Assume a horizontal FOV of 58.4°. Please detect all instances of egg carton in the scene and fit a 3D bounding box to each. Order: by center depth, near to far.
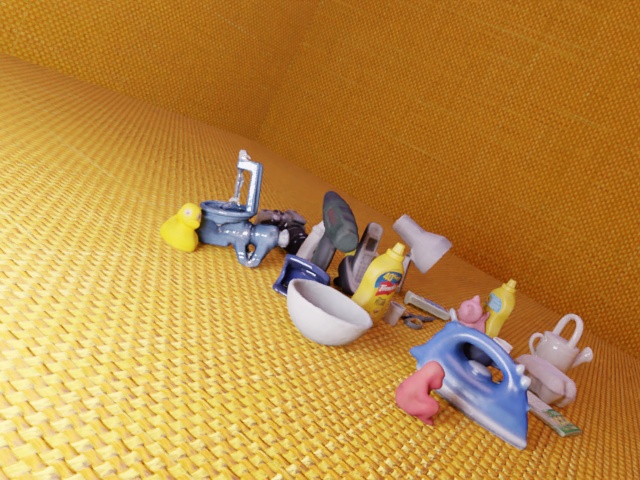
[{"bbox_3d":[0.545,0.341,1.393,0.107,0.069,0.150,21,13,-30],"label":"egg carton"}]

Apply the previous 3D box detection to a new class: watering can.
[{"bbox_3d":[0.651,0.290,1.549,0.173,0.194,0.100,21,13,-31],"label":"watering can"}]

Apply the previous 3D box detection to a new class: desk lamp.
[{"bbox_3d":[0.252,0.047,1.672,0.203,0.213,0.118,29,11,11],"label":"desk lamp"}]

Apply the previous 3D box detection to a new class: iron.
[{"bbox_3d":[0.300,0.246,1.057,0.257,0.141,0.119,35,13,35],"label":"iron"}]

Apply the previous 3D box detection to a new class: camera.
[{"bbox_3d":[-0.084,-0.020,1.482,0.144,0.101,0.136,19,13,-36],"label":"camera"}]

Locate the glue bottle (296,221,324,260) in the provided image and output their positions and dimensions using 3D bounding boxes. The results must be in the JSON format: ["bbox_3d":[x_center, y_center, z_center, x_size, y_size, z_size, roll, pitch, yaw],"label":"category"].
[{"bbox_3d":[-0.003,-0.004,1.411,0.037,0.173,0.078,34,13,31],"label":"glue bottle"}]

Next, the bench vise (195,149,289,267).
[{"bbox_3d":[-0.153,-0.068,1.221,0.208,0.219,0.121,23,12,-23],"label":"bench vise"}]

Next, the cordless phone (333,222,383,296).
[{"bbox_3d":[0.129,0.054,1.424,0.148,0.185,0.093,16,16,-46],"label":"cordless phone"}]

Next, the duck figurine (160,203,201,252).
[{"bbox_3d":[-0.269,-0.034,1.146,0.078,0.086,0.104,19,13,-35],"label":"duck figurine"}]

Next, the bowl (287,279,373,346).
[{"bbox_3d":[0.006,0.140,1.023,0.167,0.075,0.167,26,11,-5],"label":"bowl"}]

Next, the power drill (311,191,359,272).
[{"bbox_3d":[0.012,0.005,1.310,0.076,0.208,0.229,22,12,-23],"label":"power drill"}]

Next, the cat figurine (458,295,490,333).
[{"bbox_3d":[0.420,0.210,1.570,0.128,0.118,0.067,19,14,-37],"label":"cat figurine"}]

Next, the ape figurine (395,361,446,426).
[{"bbox_3d":[0.168,0.237,0.917,0.076,0.092,0.078,28,11,6],"label":"ape figurine"}]

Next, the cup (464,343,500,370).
[{"bbox_3d":[0.325,0.255,1.196,0.117,0.095,0.092,31,12,20],"label":"cup"}]

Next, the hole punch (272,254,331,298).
[{"bbox_3d":[-0.033,0.078,1.174,0.108,0.091,0.101,28,11,7],"label":"hole punch"}]
